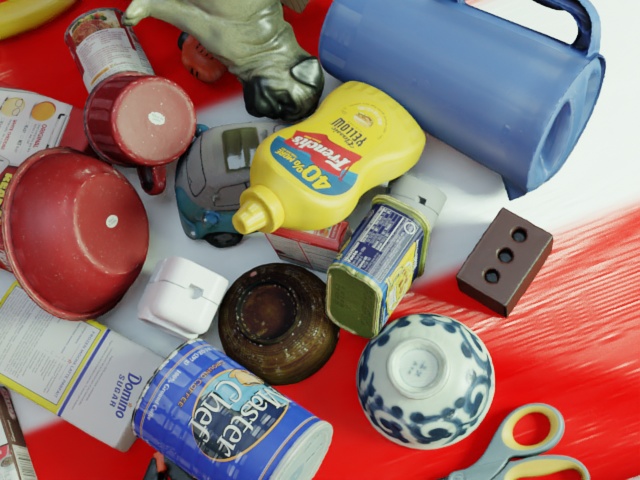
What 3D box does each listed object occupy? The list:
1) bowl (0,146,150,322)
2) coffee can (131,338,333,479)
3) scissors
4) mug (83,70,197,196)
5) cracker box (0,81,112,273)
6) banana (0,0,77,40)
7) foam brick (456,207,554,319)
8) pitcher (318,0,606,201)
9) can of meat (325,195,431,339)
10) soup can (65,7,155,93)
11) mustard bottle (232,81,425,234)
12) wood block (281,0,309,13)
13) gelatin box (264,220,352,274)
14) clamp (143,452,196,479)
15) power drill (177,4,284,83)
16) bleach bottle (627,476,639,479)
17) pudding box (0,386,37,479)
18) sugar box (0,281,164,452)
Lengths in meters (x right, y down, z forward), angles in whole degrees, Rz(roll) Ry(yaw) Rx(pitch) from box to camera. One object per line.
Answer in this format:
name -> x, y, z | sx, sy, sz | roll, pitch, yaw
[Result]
bowl -> -0.204, -0.010, 0.957 | 0.055, 0.161, 0.162 | -11, 68, 35
coffee can -> -0.075, 0.163, 0.909 | 0.140, 0.102, 0.103 | 31, 81, 19
scissors -> 0.125, 0.186, 0.908 | 0.202, 0.016, 0.096 | -1, 71, 11
mug -> -0.162, -0.098, 0.983 | 0.093, 0.082, 0.117 | -11, 101, -24
cracker box -> -0.331, -0.071, 1.043 | 0.214, 0.072, 0.164 | 20, 65, 17
banana -> -0.338, -0.243, 1.130 | 0.198, 0.037, 0.069 | -6, 72, 10
foam brick -> 0.162, 0.020, 0.934 | 0.053, 0.051, 0.078 | 32, 81, 18
pitcher -> 0.126, -0.161, 0.957 | 0.243, 0.145, 0.149 | 31, 75, 22
can of meat -> 0.048, 0.026, 0.918 | 0.057, 0.102, 0.083 | 27, 60, 17
soup can -> -0.205, -0.171, 1.063 | 0.068, 0.068, 0.102 | -27, 70, 2
mustard bottle -> -0.002, -0.061, 0.911 | 0.096, 0.058, 0.191 | 41, 56, 16
wood block -> 0.003, -0.337, 1.029 | 0.090, 0.091, 0.206 | 32, 68, -9
gelatin box -> -0.006, 0.001, 0.955 | 0.073, 0.089, 0.030 | 16, 74, 16
clamp -> -0.129, 0.271, 0.921 | 0.120, 0.039, 0.171 | -22, 66, -3
power drill -> -0.124, -0.272, 1.064 | 0.187, 0.057, 0.184 | 35, 74, 5
bleach bottle -> 0.252, 0.241, 0.840 | 0.251, 0.068, 0.102 | -20, 68, 7
pudding box -> -0.319, 0.200, 0.982 | 0.090, 0.039, 0.113 | -26, 67, 3
sugar box -> -0.231, 0.115, 0.988 | 0.176, 0.048, 0.093 | 26, 78, 15
